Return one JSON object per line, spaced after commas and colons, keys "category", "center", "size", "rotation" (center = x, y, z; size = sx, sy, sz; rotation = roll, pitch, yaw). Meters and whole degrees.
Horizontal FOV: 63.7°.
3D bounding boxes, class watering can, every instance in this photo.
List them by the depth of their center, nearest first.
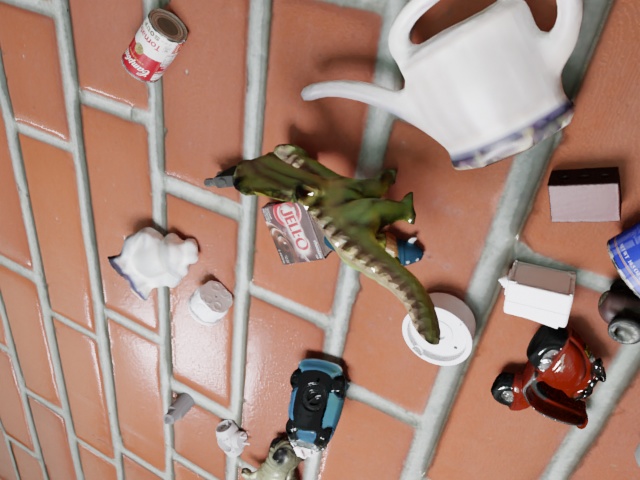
{"category": "watering can", "center": [0.151, -0.184, 0.630], "size": [0.344, 0.106, 0.223], "rotation": [-23, 103, 36]}

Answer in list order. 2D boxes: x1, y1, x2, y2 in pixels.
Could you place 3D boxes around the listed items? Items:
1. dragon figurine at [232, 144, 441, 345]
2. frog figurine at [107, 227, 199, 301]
{"category": "dragon figurine", "center": [0.002, -0.033, 0.661], "size": [0.242, 0.418, 0.120], "rotation": [16, 114, -13]}
{"category": "frog figurine", "center": [-0.323, 0.032, 1.050], "size": [0.159, 0.123, 0.137], "rotation": [-31, 89, 2]}
